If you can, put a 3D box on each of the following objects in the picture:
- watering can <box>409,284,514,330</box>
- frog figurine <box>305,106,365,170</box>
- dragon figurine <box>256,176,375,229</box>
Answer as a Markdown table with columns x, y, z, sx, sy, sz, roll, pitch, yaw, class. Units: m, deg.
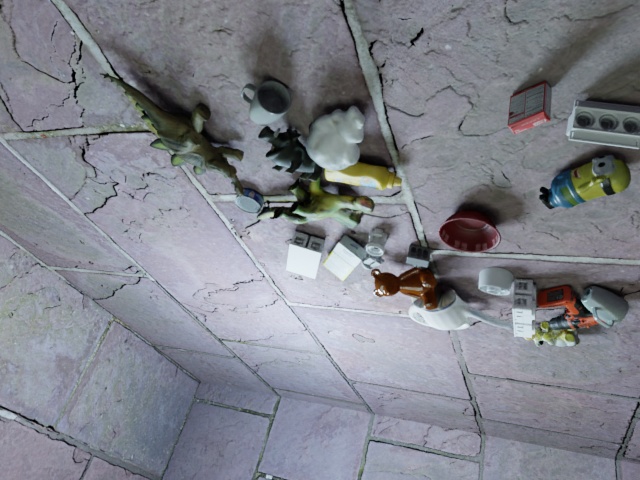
| x | y | z | sx | sy | sz | roll | pitch | yaw | class |
| --- | --- | --- | --- | --- | --- | --- | --- | --- | --- |
| 0.445 | 0.232 | 1.703 | 0.346 | 0.106 | 0.220 | -5 | 140 | 34 | watering can |
| 0.046 | -0.231 | 1.181 | 0.136 | 0.125 | 0.158 | 53 | 150 | -16 | frog figurine |
| 0.004 | -0.074 | 1.477 | 0.241 | 0.124 | 0.407 | 25 | 159 | -26 | dragon figurine |
